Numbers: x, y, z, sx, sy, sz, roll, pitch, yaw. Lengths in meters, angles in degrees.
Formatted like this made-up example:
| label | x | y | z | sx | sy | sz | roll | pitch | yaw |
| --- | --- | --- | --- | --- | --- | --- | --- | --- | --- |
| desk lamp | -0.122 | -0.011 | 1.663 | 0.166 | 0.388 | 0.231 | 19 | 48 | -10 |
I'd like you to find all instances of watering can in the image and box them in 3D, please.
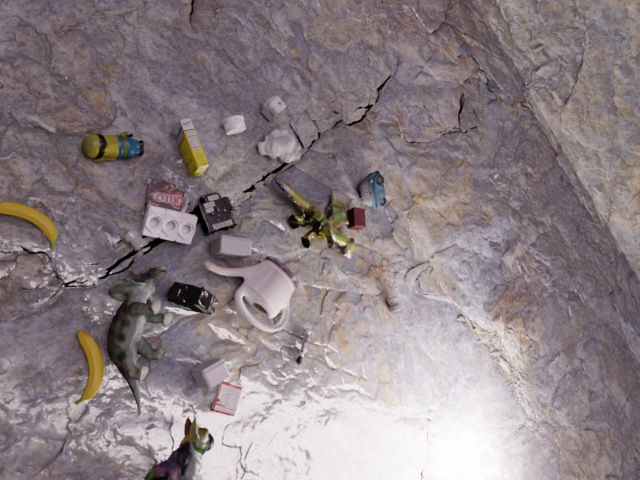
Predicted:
| label | x | y | z | sx | sy | sz | roll | pitch | yaw |
| --- | --- | --- | --- | --- | --- | --- | --- | --- | --- |
| watering can | -0.206 | 0.139 | 1.698 | 0.344 | 0.103 | 0.228 | 51 | 55 | -17 |

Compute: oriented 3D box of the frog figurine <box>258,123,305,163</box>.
| label | x | y | z | sx | sy | sz | roll | pitch | yaw |
| --- | --- | --- | --- | --- | --- | --- | --- | --- | --- |
| frog figurine | -0.147 | -0.347 | 1.921 | 0.159 | 0.123 | 0.136 | -27 | 99 | 1 |

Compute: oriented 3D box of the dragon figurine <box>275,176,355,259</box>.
| label | x | y | z | sx | sy | sz | roll | pitch | yaw |
| --- | --- | --- | --- | --- | --- | --- | --- | --- | --- |
| dragon figurine | 0.006 | -0.097 | 1.935 | 0.246 | 0.121 | 0.409 | -36 | 97 | -51 |
